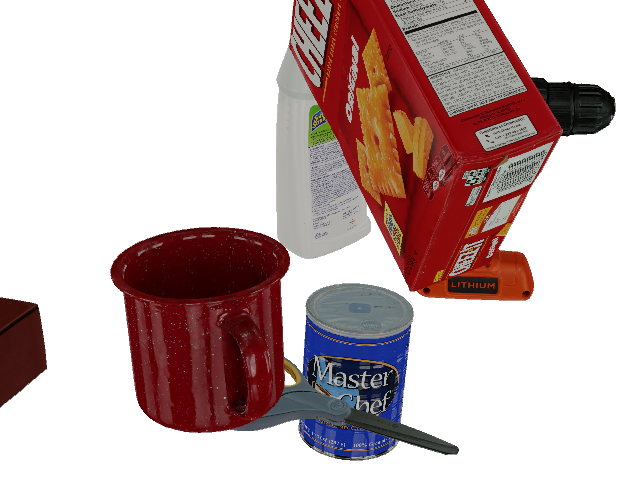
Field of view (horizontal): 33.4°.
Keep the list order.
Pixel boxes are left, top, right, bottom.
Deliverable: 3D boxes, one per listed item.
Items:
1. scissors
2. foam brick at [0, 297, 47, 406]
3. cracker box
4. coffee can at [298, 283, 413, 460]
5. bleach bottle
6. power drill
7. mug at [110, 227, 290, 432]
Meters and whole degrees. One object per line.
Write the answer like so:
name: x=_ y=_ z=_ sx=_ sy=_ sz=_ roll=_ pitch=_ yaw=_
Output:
scissors: x=-0.005 y=0.136 z=0.805 sx=0.202 sy=0.016 sz=0.096 roll=25 pitch=40 yaw=31
foam brick: x=-0.230 y=0.078 z=0.717 sx=0.053 sy=0.051 sz=0.078 roll=8 pitch=28 yaw=24
cracker box: x=0.051 y=-0.098 z=0.672 sx=0.072 sy=0.214 sz=0.164 roll=-19 pitch=-23 yaw=-15
coffee can: x=0.033 y=0.126 z=1.038 sx=0.103 sy=0.140 sz=0.103 roll=3 pitch=24 yaw=-2
bleach bottle: x=0.004 y=-0.107 z=1.062 sx=0.102 sy=0.251 sz=0.068 roll=-25 pitch=42 yaw=-32
power drill: x=0.144 y=-0.044 z=0.885 sx=0.184 sy=0.188 sz=0.057 roll=2 pitch=22 yaw=8
mug: x=-0.055 y=0.052 z=0.559 sx=0.093 sy=0.081 sz=0.117 roll=-15 pitch=27 yaw=-27
